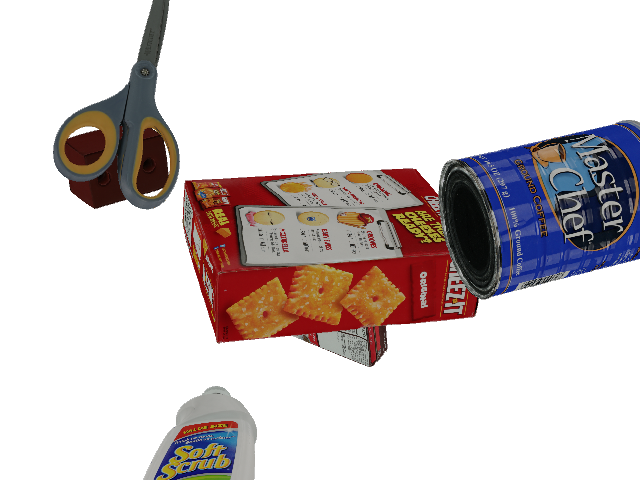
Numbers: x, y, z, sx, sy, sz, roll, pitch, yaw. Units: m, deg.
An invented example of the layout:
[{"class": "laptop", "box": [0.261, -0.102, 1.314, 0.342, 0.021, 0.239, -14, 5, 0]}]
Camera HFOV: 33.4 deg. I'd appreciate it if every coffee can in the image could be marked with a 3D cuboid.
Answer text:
[{"class": "coffee can", "box": [0.169, -0.023, 0.770, 0.140, 0.103, 0.103, -13, 3, -12]}]

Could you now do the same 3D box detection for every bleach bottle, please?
[{"class": "bleach bottle", "box": [-0.108, 0.202, 0.914, 0.102, 0.068, 0.251, -2, 23, 0]}]

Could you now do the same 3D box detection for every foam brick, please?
[{"class": "foam brick", "box": [-0.184, -0.070, 0.964, 0.078, 0.053, 0.051, -20, 33, -27]}]

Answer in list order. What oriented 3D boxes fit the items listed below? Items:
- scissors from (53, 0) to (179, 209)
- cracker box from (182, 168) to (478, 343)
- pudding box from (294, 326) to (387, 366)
[{"class": "scissors", "box": [-0.147, -0.114, 0.772, 0.096, 0.202, 0.016, 0, -26, -20]}, {"class": "cracker box", "box": [0.004, 0.008, 0.880, 0.213, 0.072, 0.164, -4, 29, -15]}, {"class": "pudding box", "box": [0.012, 0.070, 1.091, 0.114, 0.090, 0.039, 18, 44, 28]}]
